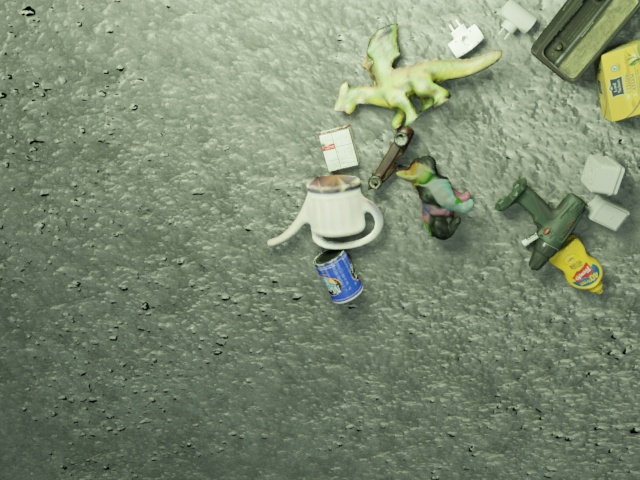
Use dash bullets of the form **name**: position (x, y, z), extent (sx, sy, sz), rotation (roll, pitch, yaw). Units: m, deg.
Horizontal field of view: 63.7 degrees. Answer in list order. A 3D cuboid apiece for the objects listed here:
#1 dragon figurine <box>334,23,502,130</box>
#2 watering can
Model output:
- **dragon figurine**: position (0.213, -0.426, 1.289), extent (0.406, 0.124, 0.242), rotation (-34, 96, 22)
- **watering can**: position (0.004, -0.074, 1.464), extent (0.347, 0.106, 0.221), rotation (-3, 111, 9)
